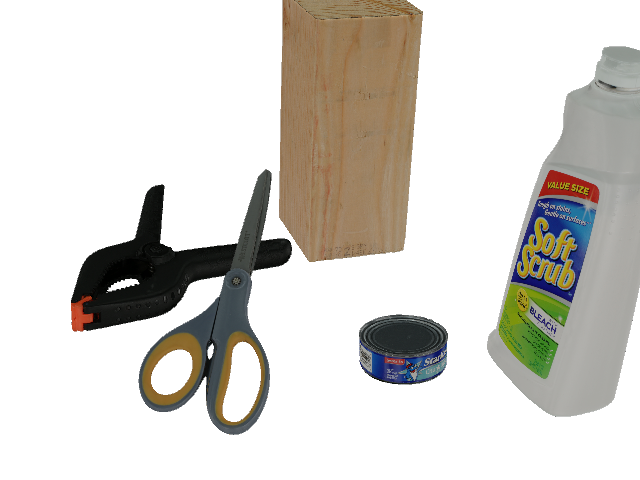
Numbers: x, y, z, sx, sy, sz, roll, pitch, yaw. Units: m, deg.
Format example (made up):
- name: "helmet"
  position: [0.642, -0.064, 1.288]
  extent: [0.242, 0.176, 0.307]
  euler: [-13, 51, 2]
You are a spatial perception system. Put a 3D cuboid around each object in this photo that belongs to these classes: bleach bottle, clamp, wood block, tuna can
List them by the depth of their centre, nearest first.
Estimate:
- name: "bleach bottle"
  position: [0.173, -0.009, 0.711]
  extent: [0.068, 0.251, 0.103]
  euler: [-10, 33, -21]
- name: "wood block"
  position: [0.021, -0.097, 0.883]
  extent: [0.090, 0.206, 0.091]
  euler: [-7, 29, -17]
- name: "clamp"
  position: [-0.151, 0.016, 0.952]
  extent: [0.165, 0.036, 0.209]
  euler: [27, 39, 31]
- name: "tuna can"
  position: [0.080, 0.105, 1.032]
  extent: [0.086, 0.034, 0.086]
  euler: [-1, 22, 0]

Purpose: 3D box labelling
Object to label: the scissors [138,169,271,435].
- name: "scissors"
  position: [-0.076, 0.039, 0.735]
  extent: [0.096, 0.202, 0.016]
  euler: [-6, -32, 2]
